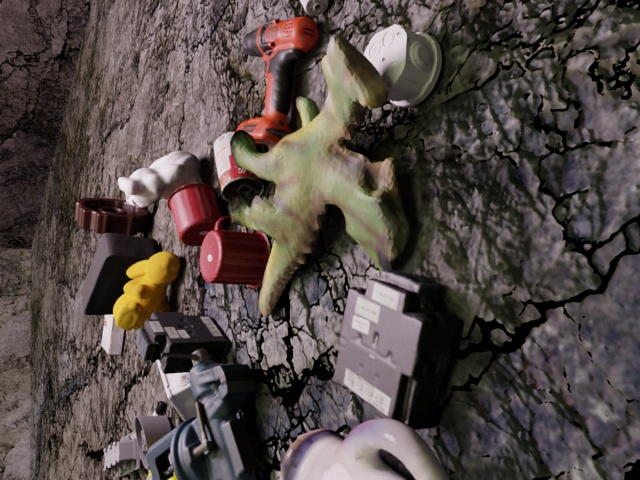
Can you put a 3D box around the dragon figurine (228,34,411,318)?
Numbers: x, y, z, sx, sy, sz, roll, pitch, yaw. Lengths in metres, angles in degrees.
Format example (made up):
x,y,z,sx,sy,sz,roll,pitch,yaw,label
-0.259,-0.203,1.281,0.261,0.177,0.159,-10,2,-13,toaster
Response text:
x,y,z,sx,sy,sz,roll,pitch,yaw,label
0.002,-0.031,0.610,0.246,0.123,0.402,32,128,45,dragon figurine

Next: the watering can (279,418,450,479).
x,y,z,sx,sy,sz,roll,pitch,yaw,label
0.049,0.324,0.471,0.225,0.104,0.346,7,99,56,watering can

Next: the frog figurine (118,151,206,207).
x,y,z,sx,sy,sz,roll,pitch,yaw,label
-0.313,-0.121,1.010,0.138,0.159,0.122,12,93,55,frog figurine
